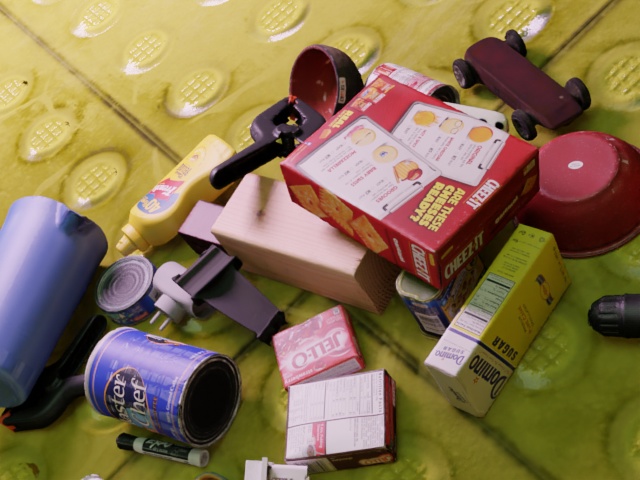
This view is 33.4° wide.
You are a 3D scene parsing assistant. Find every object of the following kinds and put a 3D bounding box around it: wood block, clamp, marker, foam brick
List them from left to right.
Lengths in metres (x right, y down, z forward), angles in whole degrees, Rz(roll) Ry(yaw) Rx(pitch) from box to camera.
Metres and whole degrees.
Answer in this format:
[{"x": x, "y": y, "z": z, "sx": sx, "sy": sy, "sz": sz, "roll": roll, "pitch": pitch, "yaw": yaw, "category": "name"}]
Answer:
[{"x": -0.309, "y": 0.164, "z": 1.278, "sx": 0.171, "sy": 0.039, "sz": 0.120, "roll": -29, "pitch": 37, "yaw": 7, "category": "clamp"}, {"x": -0.175, "y": 0.229, "z": 1.170, "sx": 0.121, "sy": 0.020, "sz": 0.020, "roll": 4, "pitch": 58, "yaw": 31, "category": "marker"}, {"x": -0.122, "y": -0.008, "z": 1.300, "sx": 0.078, "sy": 0.053, "sz": 0.051, "roll": 15, "pitch": 64, "yaw": 37, "category": "foam brick"}, {"x": -0.028, "y": -0.113, "z": 1.256, "sx": 0.164, "sy": 0.036, "sz": 0.210, "roll": 4, "pitch": 33, "yaw": 8, "category": "clamp"}, {"x": -0.008, "y": 0.001, "z": 1.209, "sx": 0.206, "sy": 0.090, "sz": 0.090, "roll": 17, "pitch": 66, "yaw": 35, "category": "wood block"}]

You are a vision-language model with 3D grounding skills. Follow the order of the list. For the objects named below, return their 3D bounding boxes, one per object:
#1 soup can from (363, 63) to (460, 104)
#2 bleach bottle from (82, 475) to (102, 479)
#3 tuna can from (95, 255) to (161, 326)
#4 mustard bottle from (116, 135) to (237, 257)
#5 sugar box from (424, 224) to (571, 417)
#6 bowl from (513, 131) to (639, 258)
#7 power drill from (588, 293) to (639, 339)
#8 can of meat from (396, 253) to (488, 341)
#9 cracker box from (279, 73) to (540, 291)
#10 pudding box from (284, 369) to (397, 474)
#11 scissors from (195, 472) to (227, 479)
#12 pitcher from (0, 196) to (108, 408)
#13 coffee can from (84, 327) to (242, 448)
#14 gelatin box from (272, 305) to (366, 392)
[{"x": 0.109, "y": -0.169, "z": 1.291, "sx": 0.102, "sy": 0.068, "sz": 0.068, "roll": 30, "pitch": 73, "yaw": 40, "category": "soup can"}, {"x": -0.195, "y": 0.335, "z": 1.073, "sx": 0.102, "sy": 0.068, "sz": 0.251, "roll": -41, "pitch": 45, "yaw": -4, "category": "bleach bottle"}, {"x": -0.235, "y": 0.062, "z": 1.319, "sx": 0.086, "sy": 0.033, "sz": 0.086, "roll": -15, "pitch": 50, "yaw": 18, "category": "tuna can"}, {"x": -0.184, "y": -0.050, "z": 1.358, "sx": 0.191, "sy": 0.058, "sz": 0.096, "roll": -44, "pitch": 33, "yaw": -7, "category": "mustard bottle"}, {"x": 0.178, "y": 0.080, "z": 1.049, "sx": 0.048, "sy": 0.093, "sz": 0.176, "roll": 20, "pitch": 68, "yaw": 37, "category": "sugar box"}, {"x": 0.275, "y": -0.062, "z": 1.131, "sx": 0.162, "sy": 0.055, "sz": 0.162, "roll": -14, "pitch": 50, "yaw": 17, "category": "bowl"}, {"x": 0.357, "y": 0.015, "z": 1.030, "sx": 0.185, "sy": 0.057, "sz": 0.187, "roll": -1, "pitch": 58, "yaw": 23, "category": "power drill"}, {"x": 0.129, "y": 0.042, "z": 1.109, "sx": 0.058, "sy": 0.084, "sz": 0.102, "roll": 13, "pitch": 63, "yaw": 34, "category": "can of meat"}, {"x": 0.092, "y": -0.064, "z": 1.095, "sx": 0.214, "sy": 0.072, "sz": 0.164, "roll": 32, "pitch": 65, "yaw": 34, "category": "cracker box"}, {"x": 0.022, "y": 0.186, "z": 1.088, "sx": 0.114, "sy": 0.039, "sz": 0.090, "roll": -11, "pitch": 51, "yaw": 18, "category": "pudding box"}, {"x": -0.089, "y": 0.317, "z": 1.061, "sx": 0.096, "sy": 0.016, "sz": 0.202, "roll": -38, "pitch": 47, "yaw": -1, "category": "scissors"}, {"x": -0.364, "y": 0.080, "z": 1.298, "sx": 0.145, "sy": 0.149, "sz": 0.242, "roll": 4, "pitch": 51, "yaw": 18, "category": "pitcher"}, {"x": -0.171, "y": 0.159, "z": 1.164, "sx": 0.141, "sy": 0.102, "sz": 0.102, "roll": 11, "pitch": 62, "yaw": 33, "category": "coffee can"}, {"x": -0.002, "y": 0.120, "z": 1.154, "sx": 0.089, "sy": 0.030, "sz": 0.073, "roll": -25, "pitch": 48, "yaw": 9, "category": "gelatin box"}]
